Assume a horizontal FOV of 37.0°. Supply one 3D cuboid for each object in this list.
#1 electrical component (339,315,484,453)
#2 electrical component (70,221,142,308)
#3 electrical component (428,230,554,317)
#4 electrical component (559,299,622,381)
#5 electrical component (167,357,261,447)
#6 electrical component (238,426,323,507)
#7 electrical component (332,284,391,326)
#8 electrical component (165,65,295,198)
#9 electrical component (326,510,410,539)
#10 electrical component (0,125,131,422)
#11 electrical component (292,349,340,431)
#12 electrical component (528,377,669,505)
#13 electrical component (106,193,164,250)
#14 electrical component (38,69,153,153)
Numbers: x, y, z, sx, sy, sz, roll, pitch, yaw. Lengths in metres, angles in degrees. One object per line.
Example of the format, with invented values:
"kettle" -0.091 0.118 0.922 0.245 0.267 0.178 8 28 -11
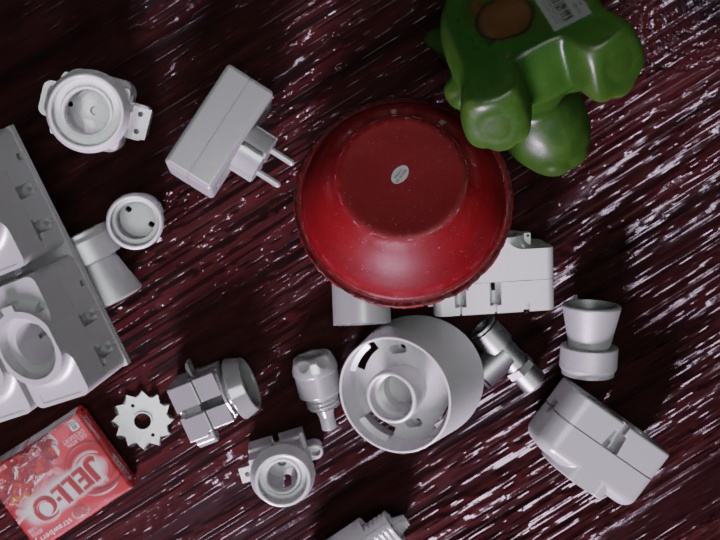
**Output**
"electrical component" 0.037 0.087 0.813 0.099 0.064 0.099 6 104 24
"electrical component" -0.192 -0.002 0.787 0.045 0.045 0.055 -26 100 0
"electrical component" 0.097 0.001 0.810 0.089 0.050 0.055 -3 100 -4
"electrical component" 0.177 0.053 0.828 0.045 0.045 0.055 1 100 -5
"electrical component" -0.108 0.095 0.811 0.055 0.048 0.066 -22 101 7
"electrical component" -0.059 0.150 0.818 0.066 0.055 0.048 -16 100 -2
"electrical component" 0.000 0.000 0.803 0.043 0.043 0.081 -2 85 -5
"electrical component" -0.084 -0.088 0.770 0.076 0.047 0.083 32 83 -3
"electrical component" 0.003 0.217 0.841 0.081 0.043 0.043 -34 100 1
"electrical component" -0.257 0.008 0.754 0.105 0.060 0.186 -19 102 26
"electrical component" -0.030 0.093 0.822 0.035 0.035 0.061 -14 103 -3
"electrical component" 0.182 0.136 0.838 0.095 0.053 0.059 35 95 -9
"electrical component" -0.162 -0.037 0.783 0.040 0.046 0.040 -1 99 -5
"electrical component" -0.190 -0.113 0.763 0.078 0.057 0.058 15 98 -7
